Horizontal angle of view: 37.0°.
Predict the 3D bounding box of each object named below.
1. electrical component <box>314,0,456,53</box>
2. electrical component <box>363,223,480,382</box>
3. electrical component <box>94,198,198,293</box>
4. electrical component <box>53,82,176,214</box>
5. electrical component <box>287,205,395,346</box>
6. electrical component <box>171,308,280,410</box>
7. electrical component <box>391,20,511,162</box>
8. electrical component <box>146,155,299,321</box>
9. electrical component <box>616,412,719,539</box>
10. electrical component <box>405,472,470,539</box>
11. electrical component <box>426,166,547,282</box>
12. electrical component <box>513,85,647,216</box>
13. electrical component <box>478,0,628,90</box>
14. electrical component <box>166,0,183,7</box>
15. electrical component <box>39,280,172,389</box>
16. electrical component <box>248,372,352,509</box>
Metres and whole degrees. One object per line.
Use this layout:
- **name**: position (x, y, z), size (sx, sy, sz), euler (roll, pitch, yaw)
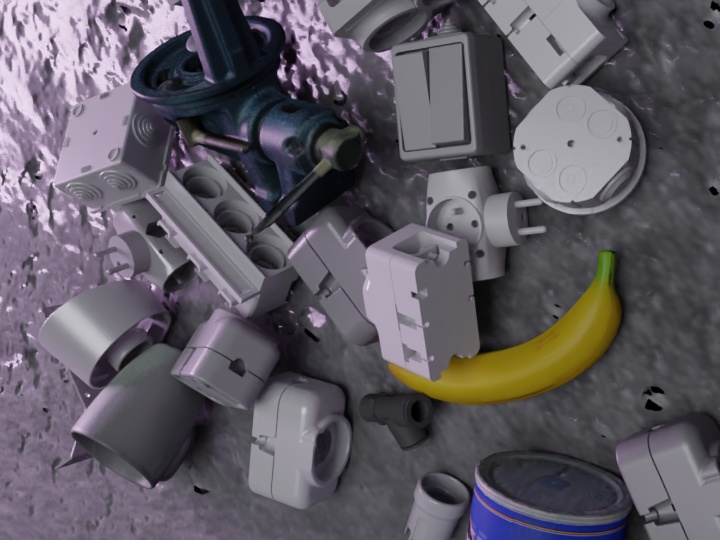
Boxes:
- **electrical component**: position (0.047, -0.214, 0.716), size (0.150, 0.089, 0.061), euler (-35, 77, 31)
- **electrical component**: position (0.040, 0.020, 0.726), size (0.056, 0.050, 0.089), euler (21, 130, 45)
- **electrical component**: position (-0.183, -0.017, 0.898), size (0.077, 0.079, 0.043), euler (50, 138, 18)
- **electrical component**: position (-0.204, -0.103, 0.896), size (0.100, 0.048, 0.099), euler (-13, 58, 34)
- **electrical component**: position (0.000, 0.000, 0.795), size (0.059, 0.054, 0.095), euler (-46, 71, 29)
- **electrical component**: position (-0.104, 0.069, 0.842), size (0.059, 0.054, 0.095), euler (-60, 17, -15)
- **electrical component**: position (0.060, -0.124, 0.736), size (0.062, 0.061, 0.096), euler (-2, 95, 33)
- **electrical component**: position (-0.104, -0.023, 0.853), size (0.121, 0.079, 0.063), euler (46, 140, 20)
- **electrical component**: position (0.211, 0.142, 0.675), size (0.059, 0.054, 0.095), euler (-27, 81, 33)
- **electrical component**: position (0.056, 0.179, 0.791), size (0.040, 0.040, 0.046), euler (30, 118, 27)
- **electrical component**: position (0.090, -0.033, 0.738), size (0.079, 0.044, 0.077), euler (-6, 93, 31)
- **electrical component**: position (0.140, -0.077, 0.688), size (0.080, 0.051, 0.080), euler (-1, 86, 22)
- **electrical component**: position (0.125, -0.168, 0.694), size (0.056, 0.050, 0.089), euler (-44, 73, 30)
- **electrical component**: position (-0.096, -0.274, 0.819), size (0.150, 0.062, 0.089), euler (-25, 82, 33)
- **electrical component**: position (-0.213, 0.052, 0.915), size (0.064, 0.099, 0.099), euler (43, 117, 14)
- **electrical component**: position (-0.046, 0.134, 0.842), size (0.059, 0.054, 0.095), euler (12, 103, 32)
